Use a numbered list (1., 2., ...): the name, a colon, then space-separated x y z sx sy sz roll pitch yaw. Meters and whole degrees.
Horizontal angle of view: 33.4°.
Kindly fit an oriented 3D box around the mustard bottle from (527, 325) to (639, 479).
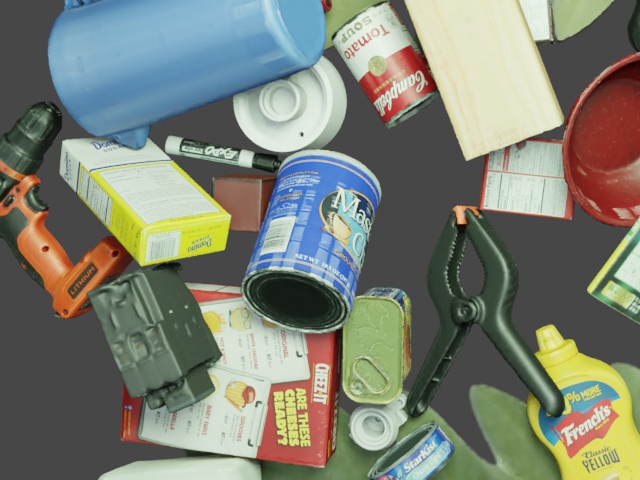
1. mustard bottle: 0.251 0.171 1.008 0.096 0.058 0.191 -24 89 14

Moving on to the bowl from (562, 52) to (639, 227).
1. bowl: 0.279 -0.095 0.958 0.162 0.055 0.162 -6 112 -14

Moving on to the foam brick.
1. foam brick: -0.071 -0.037 1.050 0.053 0.078 0.051 3 97 14

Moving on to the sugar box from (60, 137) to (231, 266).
1. sugar box: -0.171 -0.043 1.023 0.176 0.093 0.048 40 129 42

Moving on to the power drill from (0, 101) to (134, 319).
1. power drill: -0.280 -0.025 1.110 0.188 0.057 0.185 43 106 8

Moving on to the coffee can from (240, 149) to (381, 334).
1. coffee can: -0.007 0.001 0.993 0.103 0.103 0.140 8 55 11

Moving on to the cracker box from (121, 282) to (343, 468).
1. cracker box: -0.087 0.129 1.073 0.214 0.072 0.164 5 96 11

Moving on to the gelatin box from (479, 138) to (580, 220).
1. gelatin box: 0.199 -0.061 1.012 0.089 0.030 0.073 7 98 12

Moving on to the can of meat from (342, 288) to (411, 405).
1. can of meat: 0.057 0.099 1.031 0.057 0.084 0.102 1 96 12

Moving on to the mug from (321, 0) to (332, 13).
1. mug: -0.008 -0.274 1.011 0.093 0.081 0.117 -6 94 12

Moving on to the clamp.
1. clamp: 0.140 0.074 1.022 0.165 0.036 0.210 -15 81 35

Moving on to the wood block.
1. wood block: 0.137 -0.184 0.944 0.090 0.090 0.206 -20 93 16

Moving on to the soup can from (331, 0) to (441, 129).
1. soup can: 0.065 -0.166 1.012 0.068 0.068 0.102 -33 87 13

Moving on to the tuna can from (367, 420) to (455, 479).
1. tuna can: 0.089 0.215 1.035 0.086 0.086 0.034 -39 88 13

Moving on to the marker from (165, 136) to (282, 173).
1. marker: -0.097 -0.087 1.081 0.121 0.020 0.020 11 98 12

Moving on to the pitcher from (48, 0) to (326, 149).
1. pitcher: -0.125 -0.193 0.987 0.243 0.149 0.145 -12 60 28

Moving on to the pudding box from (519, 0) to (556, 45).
1. pudding box: 0.160 -0.223 1.001 0.114 0.039 0.090 -3 97 15
